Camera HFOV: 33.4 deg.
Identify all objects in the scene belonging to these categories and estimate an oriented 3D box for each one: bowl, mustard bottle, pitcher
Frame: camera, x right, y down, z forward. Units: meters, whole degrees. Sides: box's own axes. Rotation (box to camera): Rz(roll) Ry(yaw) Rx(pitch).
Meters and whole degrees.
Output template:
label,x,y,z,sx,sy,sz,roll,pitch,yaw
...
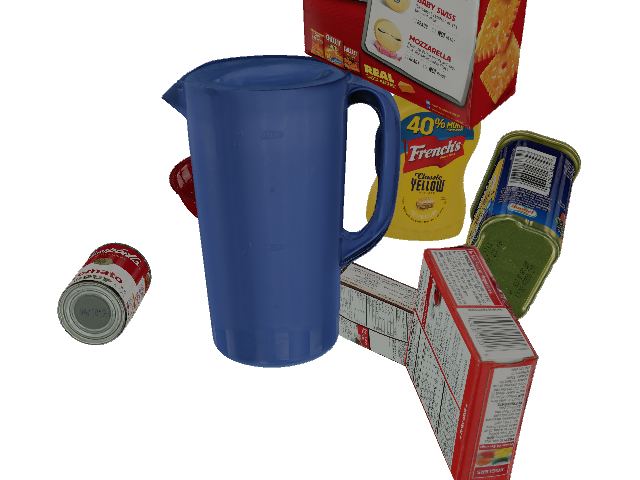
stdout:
label,x,y,z,sx,sy,sz,roll,pitch,yaw
bowl,-0.106,-0.058,1.323,0.162,0.055,0.162,1,31,0
mustard bottle,0.104,-0.095,1.028,0.096,0.192,0.058,3,28,-9
pitcher,-0.029,-0.025,0.867,0.144,0.243,0.149,-18,26,-36

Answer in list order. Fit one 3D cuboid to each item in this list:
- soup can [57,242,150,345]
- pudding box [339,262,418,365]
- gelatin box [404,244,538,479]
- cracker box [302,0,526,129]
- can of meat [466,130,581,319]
label,x,y,z,sx,sy,sz,roll,pitch,yaw
soup can,-0.209,0.051,1.038,0.068,0.068,0.102,0,20,5
pudding box,0.070,0.083,1.167,0.114,0.090,0.039,21,46,28
gelatin box,0.068,0.056,0.497,0.030,0.073,0.089,-2,33,-12
cracker box,0.067,-0.208,0.762,0.164,0.214,0.072,30,52,29
can of meat,0.129,-0.007,0.709,0.057,0.083,0.102,19,-41,4
